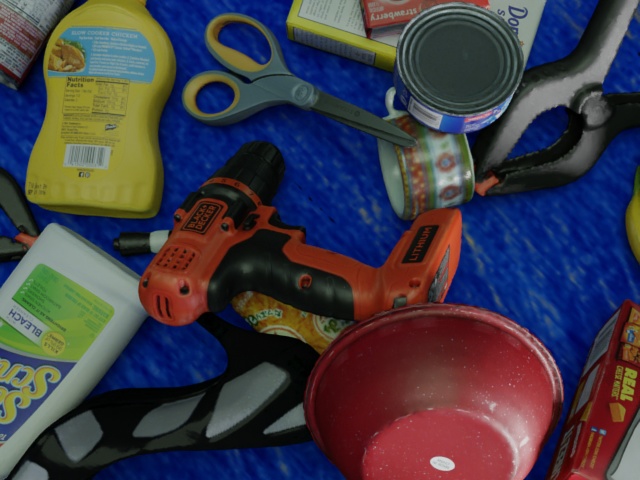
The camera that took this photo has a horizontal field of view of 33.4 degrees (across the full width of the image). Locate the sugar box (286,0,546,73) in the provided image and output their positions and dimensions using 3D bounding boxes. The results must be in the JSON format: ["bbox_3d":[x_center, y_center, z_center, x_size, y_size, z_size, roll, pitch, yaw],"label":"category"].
[{"bbox_3d":[0.072,-0.170,0.794,0.176,0.048,0.093,19,83,1],"label":"sugar box"}]

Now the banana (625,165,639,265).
[{"bbox_3d":[0.287,0.031,0.760,0.198,0.037,0.069,42,85,7],"label":"banana"}]

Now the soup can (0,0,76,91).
[{"bbox_3d":[-0.226,-0.172,0.792,0.068,0.068,0.102,31,84,6],"label":"soup can"}]

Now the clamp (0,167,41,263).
[{"bbox_3d":[-0.287,-0.025,0.787,0.171,0.039,0.120,35,85,6],"label":"clamp"}]

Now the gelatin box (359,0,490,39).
[{"bbox_3d":[0.070,-0.188,0.757,0.089,0.030,0.073,-9,83,-1],"label":"gelatin box"}]

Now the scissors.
[{"bbox_3d":[-0.028,-0.092,0.767,0.096,0.016,0.202,-49,61,6],"label":"scissors"}]

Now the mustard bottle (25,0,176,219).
[{"bbox_3d":[-0.156,-0.115,0.786,0.096,0.058,0.191,4,82,8],"label":"mustard bottle"}]

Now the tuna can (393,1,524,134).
[{"bbox_3d":[0.093,-0.116,0.724,0.086,0.034,0.086,0,71,-1],"label":"tuna can"}]

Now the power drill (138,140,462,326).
[{"bbox_3d":[-0.005,0.001,0.712,0.188,0.057,0.184,9,41,18],"label":"power drill"}]

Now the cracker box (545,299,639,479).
[{"bbox_3d":[0.262,0.157,0.690,0.214,0.072,0.164,28,45,5],"label":"cracker box"}]

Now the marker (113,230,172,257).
[{"bbox_3d":[-0.092,0.000,0.787,0.121,0.020,0.020,-3,82,1],"label":"marker"}]

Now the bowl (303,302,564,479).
[{"bbox_3d":[0.070,0.117,0.643,0.162,0.055,0.162,1,124,1],"label":"bowl"}]

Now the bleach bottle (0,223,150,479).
[{"bbox_3d":[-0.220,0.116,0.754,0.102,0.068,0.251,33,87,4],"label":"bleach bottle"}]

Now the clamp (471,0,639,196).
[{"bbox_3d":[0.188,-0.109,0.756,0.210,0.036,0.164,-30,119,3],"label":"clamp"}]
